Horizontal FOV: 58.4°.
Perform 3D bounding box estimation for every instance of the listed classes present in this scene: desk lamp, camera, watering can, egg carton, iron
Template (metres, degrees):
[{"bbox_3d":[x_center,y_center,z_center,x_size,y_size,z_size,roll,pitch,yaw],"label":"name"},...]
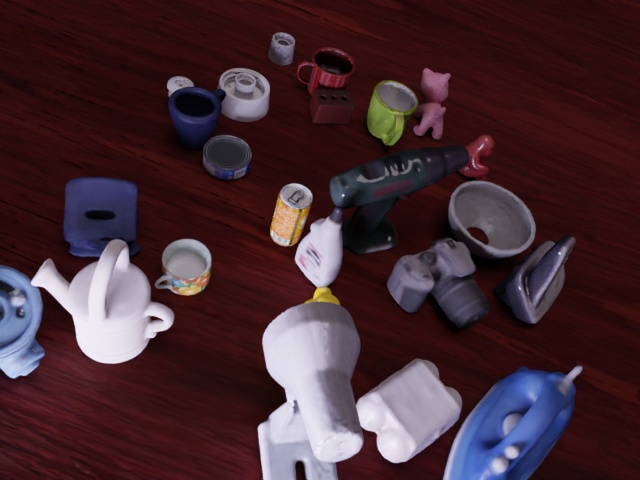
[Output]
[{"bbox_3d":[-0.008,0.210,0.704,0.118,0.213,0.203,-1,55,-17],"label":"desk lamp"},{"bbox_3d":[0.207,0.075,0.939,0.143,0.101,0.136,-17,61,-26],"label":"camera"},{"bbox_3d":[-0.277,0.074,0.737,0.173,0.194,0.101,-1,55,-17],"label":"watering can"},{"bbox_3d":[0.128,0.241,0.813,0.151,0.069,0.107,-27,66,-31],"label":"egg carton"},{"bbox_3d":[0.270,0.270,0.788,0.118,0.141,0.259,43,55,16],"label":"iron"}]

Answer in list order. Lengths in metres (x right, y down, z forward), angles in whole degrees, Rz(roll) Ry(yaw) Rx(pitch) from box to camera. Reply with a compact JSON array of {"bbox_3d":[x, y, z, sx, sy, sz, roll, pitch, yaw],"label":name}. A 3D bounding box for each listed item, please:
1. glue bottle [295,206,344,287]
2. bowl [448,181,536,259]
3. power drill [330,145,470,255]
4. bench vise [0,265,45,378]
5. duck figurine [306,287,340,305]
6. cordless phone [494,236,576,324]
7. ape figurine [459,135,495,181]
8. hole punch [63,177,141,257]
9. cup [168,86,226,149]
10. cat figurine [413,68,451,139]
[{"bbox_3d":[0.008,0.003,0.886,0.037,0.173,0.078,-33,69,-33],"label":"glue bottle"},{"bbox_3d":[0.305,-0.025,1.057,0.167,0.074,0.167,8,53,-11],"label":"bowl"},{"bbox_3d":[0.115,-0.069,0.948,0.230,0.208,0.075,-12,59,-23],"label":"power drill"},{"bbox_3d":[-0.434,0.061,0.684,0.207,0.219,0.121,24,52,2],"label":"bench vise"},{"bbox_3d":[0.005,0.120,0.855,0.078,0.086,0.104,3,54,-14],"label":"duck figurine"},{"bbox_3d":[0.390,0.044,0.962,0.094,0.185,0.148,39,54,14],"label":"cordless phone"},{"bbox_3d":[0.321,-0.173,1.160,0.076,0.092,0.078,23,52,1],"label":"ape figurine"},{"bbox_3d":[-0.327,-0.034,0.867,0.109,0.091,0.101,1,55,-16],"label":"hole punch"},{"bbox_3d":[-0.217,-0.219,1.033,0.091,0.095,0.118,38,53,13],"label":"cup"},{"bbox_3d":[0.242,-0.298,1.212,0.067,0.117,0.127,6,53,-12],"label":"cat figurine"}]
